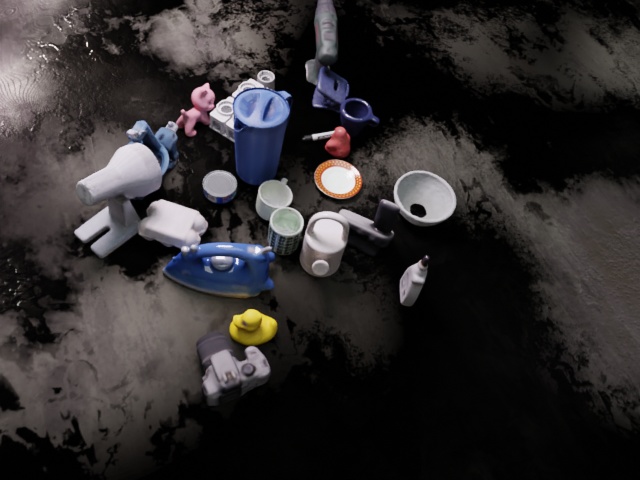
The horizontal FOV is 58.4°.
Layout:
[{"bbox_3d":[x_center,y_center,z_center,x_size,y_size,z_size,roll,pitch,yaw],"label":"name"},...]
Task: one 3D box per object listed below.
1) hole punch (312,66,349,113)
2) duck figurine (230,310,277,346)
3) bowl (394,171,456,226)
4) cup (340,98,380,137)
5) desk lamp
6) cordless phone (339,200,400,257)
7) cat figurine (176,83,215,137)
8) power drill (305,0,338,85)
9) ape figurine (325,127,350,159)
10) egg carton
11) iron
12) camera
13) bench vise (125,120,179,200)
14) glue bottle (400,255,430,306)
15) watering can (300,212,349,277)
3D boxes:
[{"bbox_3d":[0.036,-0.441,1.672,0.101,0.091,0.108,11,57,-3],"label":"hole punch"},{"bbox_3d":[-0.144,0.182,1.249,0.104,0.086,0.077,1,58,-9],"label":"duck figurine"},{"bbox_3d":[0.267,-0.096,1.505,0.167,0.075,0.167,5,57,-7],"label":"bowl"},{"bbox_3d":[0.107,-0.332,1.613,0.117,0.095,0.092,26,57,7],"label":"cup"},{"bbox_3d":[-0.458,-0.095,1.292,0.117,0.213,0.203,36,59,14],"label":"desk lamp"},{"bbox_3d":[0.120,-0.057,1.388,0.147,0.185,0.094,23,57,5],"label":"cordless phone"},{"bbox_3d":[-0.329,-0.360,1.540,0.067,0.118,0.128,36,59,13],"label":"cat figurine"},{"bbox_3d":[0.008,-0.572,1.679,0.076,0.208,0.229,0,58,-10],"label":"power drill"},{"bbox_3d":[0.053,-0.274,1.569,0.078,0.092,0.076,-16,62,-19],"label":"ape figurine"},{"bbox_3d":[-0.347,-0.032,1.358,0.150,0.069,0.107,17,57,1],"label":"egg carton"},{"bbox_3d":[-0.227,0.047,1.287,0.258,0.141,0.118,3,58,-8],"label":"iron"},{"bbox_3d":[-0.190,0.252,1.189,0.143,0.101,0.136,-20,63,-21],"label":"camera"},{"bbox_3d":[-0.418,-0.229,1.381,0.121,0.220,0.207,8,57,-5],"label":"bench vise"},{"bbox_3d":[0.223,0.085,1.324,0.037,0.173,0.078,8,57,-4],"label":"glue bottle"},{"bbox_3d":[0.014,0.005,1.325,0.101,0.194,0.172,-6,59,-13],"label":"watering can"}]
